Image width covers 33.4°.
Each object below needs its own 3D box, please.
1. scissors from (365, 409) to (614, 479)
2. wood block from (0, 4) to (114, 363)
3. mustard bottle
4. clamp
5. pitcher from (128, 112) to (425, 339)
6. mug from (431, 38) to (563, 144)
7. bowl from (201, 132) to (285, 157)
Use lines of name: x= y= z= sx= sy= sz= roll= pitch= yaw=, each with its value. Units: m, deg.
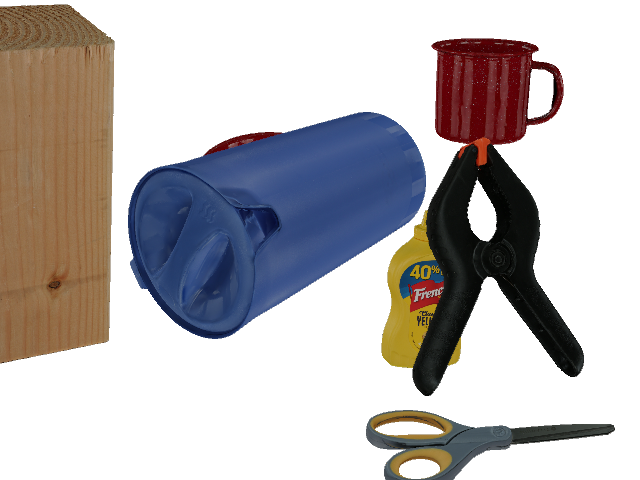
scissors: x=0.135 y=0.169 z=0.851 sx=0.202 sy=0.016 sz=0.096 roll=4 pitch=32 yaw=8
wood block: x=-0.189 y=-0.036 z=0.678 sx=0.090 sy=0.206 sz=0.090 roll=-10 pitch=31 yaw=-30
mustard bottle: x=0.129 y=0.057 z=1.298 sx=0.096 sy=0.192 sz=0.058 roll=0 pitch=14 yaw=-12
clamp: x=0.103 y=0.021 z=0.708 sx=0.120 sy=0.171 sz=0.039 roll=-14 pitch=-4 yaw=-22
pitcher: x=-0.031 y=-0.023 z=0.863 sx=0.149 sy=0.145 sz=0.242 roll=31 pitch=36 yaw=29
mug: x=0.155 y=-0.132 z=0.945 sx=0.117 sy=0.081 sz=0.093 roll=5 pitch=19 yaw=13
bowl: x=-0.069 y=-0.073 z=1.317 sx=0.162 sy=0.055 sz=0.162 roll=-2 pitch=34 yaw=1
